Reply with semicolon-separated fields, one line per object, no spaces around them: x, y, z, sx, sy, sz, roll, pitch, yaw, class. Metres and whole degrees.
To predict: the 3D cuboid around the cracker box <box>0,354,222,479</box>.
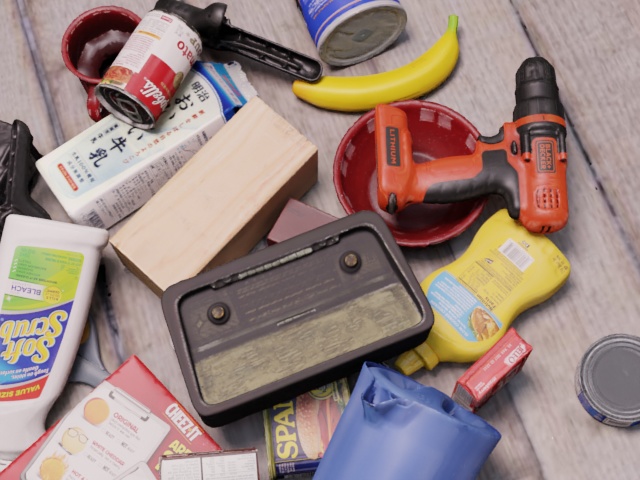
-0.195;0.239;0.985;0.213;0.072;0.164;-42;82;-12;cracker box

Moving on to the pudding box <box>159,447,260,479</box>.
-0.094;0.242;0.935;0.090;0.039;0.113;-3;81;-7;pudding box

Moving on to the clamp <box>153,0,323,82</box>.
-0.116;-0.224;1.120;0.210;0.164;0.036;23;90;34;clamp

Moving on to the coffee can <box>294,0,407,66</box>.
0.019;-0.275;1.151;0.102;0.103;0.140;-22;70;-5;coffee can

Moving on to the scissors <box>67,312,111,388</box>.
-0.209;0.123;1.060;0.202;0.016;0.096;18;82;9;scissors

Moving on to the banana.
0.071;-0.175;1.148;0.197;0.037;0.070;-22;66;-4;banana

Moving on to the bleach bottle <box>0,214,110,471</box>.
-0.274;0.106;1.028;0.102;0.068;0.251;10;90;-10;bleach bottle

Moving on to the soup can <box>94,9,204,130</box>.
-0.169;-0.171;1.063;0.068;0.068;0.102;25;69;12;soup can

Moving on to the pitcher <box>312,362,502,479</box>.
0.052;0.241;0.932;0.149;0.145;0.243;27;92;-4;pitcher

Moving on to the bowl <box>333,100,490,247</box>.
0.094;-0.060;1.093;0.162;0.055;0.162;-1;70;2;bowl

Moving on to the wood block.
-0.102;-0.032;1.074;0.090;0.091;0.206;41;77;11;wood block

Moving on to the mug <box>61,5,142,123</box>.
-0.223;-0.179;1.141;0.093;0.081;0.117;8;70;6;mug

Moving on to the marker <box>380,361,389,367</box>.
0.064;0.137;1.042;0.020;0.020;0.121;-25;70;-6;marker

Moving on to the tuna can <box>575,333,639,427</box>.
0.288;0.135;1.022;0.086;0.034;0.086;-1;70;3;tuna can

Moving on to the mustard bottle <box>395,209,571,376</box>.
0.147;0.063;1.044;0.191;0.058;0.096;-42;72;-12;mustard bottle

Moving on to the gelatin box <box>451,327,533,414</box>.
0.161;0.127;1.003;0.073;0.089;0.030;-41;74;-12;gelatin box

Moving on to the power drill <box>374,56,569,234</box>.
0.147;-0.095;1.042;0.187;0.057;0.184;-1;69;3;power drill

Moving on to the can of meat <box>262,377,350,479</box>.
-0.011;0.174;1.014;0.084;0.057;0.102;-6;70;-2;can of meat

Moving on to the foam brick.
-0.007;0.001;1.079;0.078;0.051;0.053;25;72;11;foam brick

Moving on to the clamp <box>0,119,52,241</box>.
-0.324;-0.023;1.056;0.120;0.039;0.171;-19;110;-14;clamp
